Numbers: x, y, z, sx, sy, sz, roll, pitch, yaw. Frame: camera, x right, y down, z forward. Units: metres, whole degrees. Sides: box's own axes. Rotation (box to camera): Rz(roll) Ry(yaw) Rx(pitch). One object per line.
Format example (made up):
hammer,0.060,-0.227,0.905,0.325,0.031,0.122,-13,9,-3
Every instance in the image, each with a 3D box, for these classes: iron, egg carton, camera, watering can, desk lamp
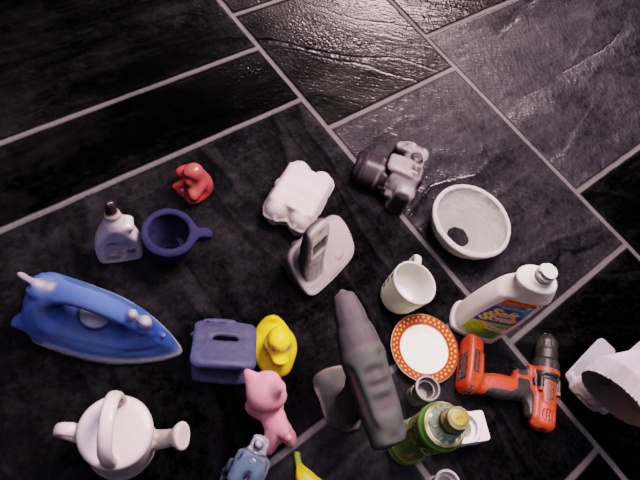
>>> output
iron,-0.336,0.115,0.881,0.258,0.141,0.119,17,59,-4
egg carton,-0.041,-0.082,1.105,0.107,0.069,0.150,25,59,0
camera,0.141,-0.148,1.169,0.137,0.100,0.143,22,59,-1
watering can,-0.271,0.264,0.786,0.173,0.194,0.101,-13,66,-20
desk lamp,0.526,0.230,0.995,0.204,0.213,0.118,-35,75,-27

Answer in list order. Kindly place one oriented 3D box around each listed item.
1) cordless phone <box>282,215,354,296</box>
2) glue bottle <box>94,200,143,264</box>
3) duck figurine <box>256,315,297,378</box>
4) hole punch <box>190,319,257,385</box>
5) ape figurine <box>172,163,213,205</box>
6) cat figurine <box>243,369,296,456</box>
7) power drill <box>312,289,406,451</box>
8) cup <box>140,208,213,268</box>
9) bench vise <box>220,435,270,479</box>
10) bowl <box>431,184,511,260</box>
cordless phone,0.009,0.004,1.004,0.094,0.185,0.148,39,60,9
glue bottle,-0.333,-0.016,0.935,0.078,0.173,0.037,-7,64,-17
duck figurine,-0.072,0.169,0.951,0.078,0.086,0.104,-3,63,-15
hole punch,-0.157,0.173,0.924,0.109,0.091,0.101,6,61,-11
ape figurine,-0.235,-0.112,1.059,0.076,0.092,0.078,-1,62,-14
cat figurine,-0.075,0.258,0.884,0.067,0.117,0.127,-18,68,-22
power drill,0.052,0.214,0.887,0.076,0.208,0.229,-15,67,-21
cup,-0.247,0.005,0.991,0.118,0.095,0.091,-2,63,-15
bench vise,-0.125,0.357,0.758,0.121,0.219,0.207,7,61,-10
bowl,0.293,-0.025,1.155,0.167,0.074,0.167,6,61,-11
